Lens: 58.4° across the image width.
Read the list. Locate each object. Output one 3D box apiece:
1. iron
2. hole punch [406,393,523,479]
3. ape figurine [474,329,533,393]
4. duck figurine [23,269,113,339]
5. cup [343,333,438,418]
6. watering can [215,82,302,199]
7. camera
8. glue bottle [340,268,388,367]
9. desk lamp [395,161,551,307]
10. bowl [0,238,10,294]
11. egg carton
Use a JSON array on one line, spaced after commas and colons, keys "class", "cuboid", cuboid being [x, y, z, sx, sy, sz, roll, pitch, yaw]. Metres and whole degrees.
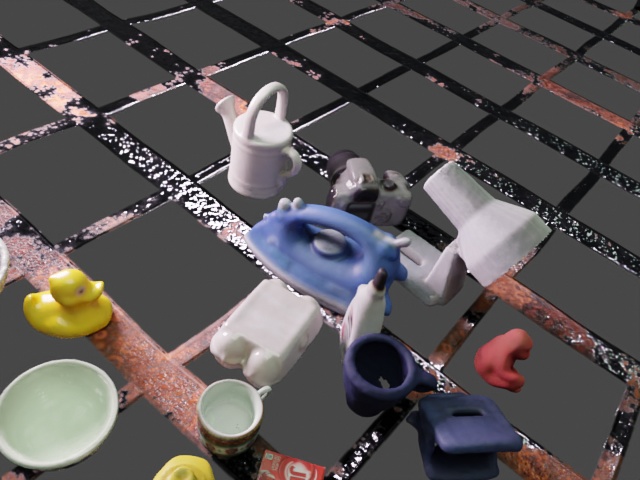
[{"class": "iron", "cuboid": [0.008, 0.003, 0.837, 0.258, 0.141, 0.119, 24, 45, 8]}, {"class": "hole punch", "cuboid": [0.173, 0.229, 0.696, 0.109, 0.091, 0.101, 2, 46, -13]}, {"class": "ape figurine", "cuboid": [0.260, 0.158, 0.788, 0.076, 0.092, 0.078, 24, 45, 9]}, {"class": "duck figurine", "cuboid": [-0.318, 0.072, 0.721, 0.105, 0.086, 0.077, 1, 46, -14]}, {"class": "cup", "cuboid": [0.079, 0.181, 0.715, 0.117, 0.095, 0.091, 14, 45, -1]}, {"class": "watering can", "cuboid": [-0.101, -0.173, 0.942, 0.172, 0.194, 0.101, 19, 45, 4]}, {"class": "camera", "cuboid": [0.073, -0.099, 0.983, 0.143, 0.101, 0.136, -3, 47, -17]}, {"class": "glue bottle", "cuboid": [0.060, 0.094, 0.739, 0.037, 0.173, 0.078, 4, 46, -11]}, {"class": "desk lamp", "cuboid": [0.201, 0.002, 0.838, 0.202, 0.213, 0.118, 38, 49, 22]}, {"class": "bowl", "cuboid": [-0.468, 0.057, 0.703, 0.167, 0.075, 0.167, 8, 45, -8]}, {"class": "egg carton", "cuboid": [-0.066, 0.121, 0.753, 0.107, 0.069, 0.150, 28, 46, 12]}]
